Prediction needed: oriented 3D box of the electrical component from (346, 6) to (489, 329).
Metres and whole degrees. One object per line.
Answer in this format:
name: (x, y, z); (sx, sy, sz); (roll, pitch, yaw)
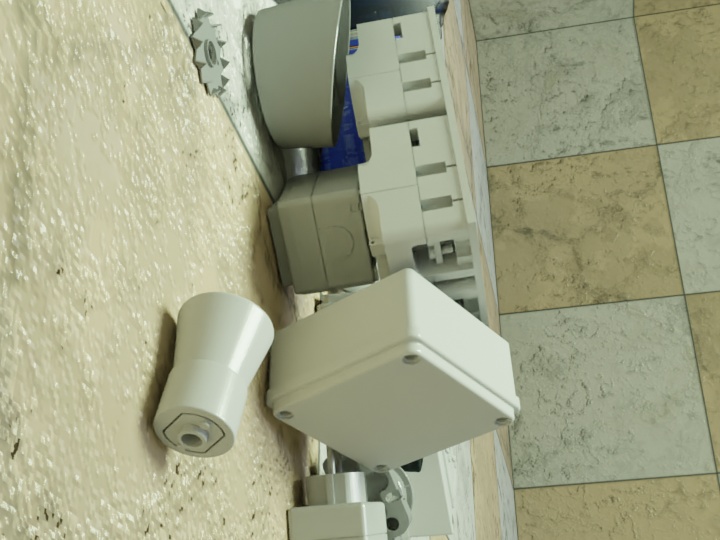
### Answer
electrical component: (0.034, -0.061, 0.676); (0.105, 0.060, 0.186); (75, 7, -51)

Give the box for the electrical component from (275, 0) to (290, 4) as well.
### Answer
electrical component: (-0.038, -0.246, 0.747); (0.078, 0.057, 0.113); (11, 72, -79)

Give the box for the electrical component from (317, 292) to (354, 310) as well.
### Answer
electrical component: (0.032, 0.046, 0.803); (0.109, 0.109, 0.056); (25, 61, -78)

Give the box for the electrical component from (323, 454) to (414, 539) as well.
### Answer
electrical component: (0.005, 0.155, 0.719); (0.057, 0.058, 0.078); (11, 55, -81)

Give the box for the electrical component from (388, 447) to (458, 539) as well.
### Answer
electrical component: (0.055, 0.172, 0.991); (0.108, 0.056, 0.108); (-75, 156, -64)

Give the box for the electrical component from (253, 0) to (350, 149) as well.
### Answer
electrical component: (-0.031, -0.126, 0.688); (0.099, 0.064, 0.099); (-7, 90, -80)

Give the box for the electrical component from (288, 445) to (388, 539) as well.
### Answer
electrical component: (-0.014, 0.144, 0.658); (0.065, 0.047, 0.076); (45, 39, -73)

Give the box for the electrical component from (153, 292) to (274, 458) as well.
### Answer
electrical component: (-0.065, 0.047, 0.463); (0.065, 0.044, 0.044); (-79, 160, -45)

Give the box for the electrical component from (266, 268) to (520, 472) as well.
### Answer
electrical component: (0.019, 0.062, 0.630); (0.109, 0.109, 0.056); (36, 39, -39)

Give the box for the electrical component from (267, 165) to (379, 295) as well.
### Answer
electrical component: (-0.022, -0.029, 0.702); (0.096, 0.061, 0.061); (-84, 164, -73)

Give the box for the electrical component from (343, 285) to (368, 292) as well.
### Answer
electrical component: (0.000, 0.000, 0.838); (0.062, 0.048, 0.048); (80, 6, -75)
